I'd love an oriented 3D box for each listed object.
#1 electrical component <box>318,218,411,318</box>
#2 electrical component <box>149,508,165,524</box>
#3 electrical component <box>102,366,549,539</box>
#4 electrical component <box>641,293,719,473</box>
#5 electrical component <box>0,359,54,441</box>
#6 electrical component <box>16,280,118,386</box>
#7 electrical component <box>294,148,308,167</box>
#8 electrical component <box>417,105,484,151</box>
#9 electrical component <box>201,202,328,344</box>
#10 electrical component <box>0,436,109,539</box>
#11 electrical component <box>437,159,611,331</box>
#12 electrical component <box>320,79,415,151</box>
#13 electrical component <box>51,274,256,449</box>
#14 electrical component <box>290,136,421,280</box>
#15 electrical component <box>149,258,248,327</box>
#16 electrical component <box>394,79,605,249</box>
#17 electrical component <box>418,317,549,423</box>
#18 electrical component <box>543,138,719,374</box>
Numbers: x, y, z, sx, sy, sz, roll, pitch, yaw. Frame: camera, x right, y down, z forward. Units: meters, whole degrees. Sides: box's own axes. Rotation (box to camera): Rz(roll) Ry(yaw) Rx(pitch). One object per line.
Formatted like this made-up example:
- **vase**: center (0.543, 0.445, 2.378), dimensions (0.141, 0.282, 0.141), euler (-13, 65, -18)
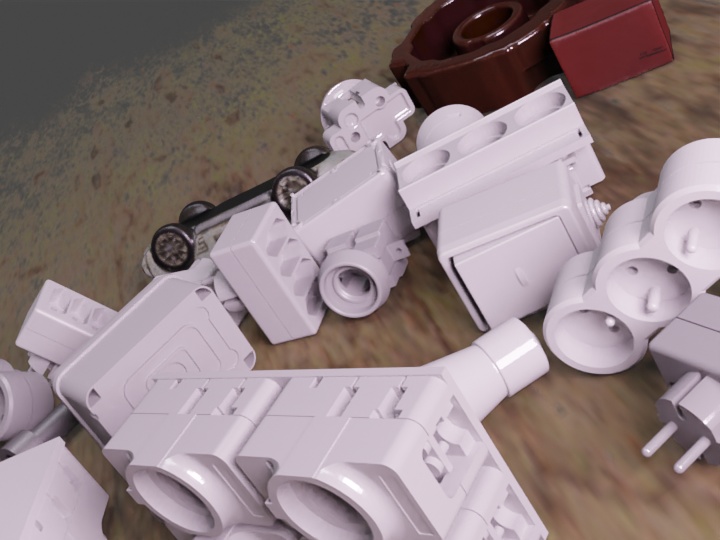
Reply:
- **electrical component**: center (0.000, 0.000, 0.715), dimensions (0.066, 0.048, 0.055), euler (-20, 23, 24)
- **electrical component**: center (-0.092, 0.103, 0.641), dimensions (0.079, 0.043, 0.077), euler (-31, 27, 1)
- **electrical component**: center (-0.024, 0.105, 0.501), dimensions (0.186, 0.105, 0.060), euler (-6, 37, 41)
- **electrical component**: center (0.153, 0.057, 0.459), dimensions (0.077, 0.047, 0.066), euler (-40, 28, -15)
- **electrical component**: center (-0.284, 0.095, 0.837), dimensions (0.138, 0.074, 0.052), euler (12, 91, 35)
- **electrical component**: center (-0.237, 0.060, 0.849), dimensions (0.076, 0.066, 0.047), euler (-54, 19, 23)
- **electrical component**: center (-0.039, -0.088, 0.911), dimensions (0.035, 0.035, 0.061), euler (-28, 26, 8)
- **electrical component**: center (0.072, -0.084, 0.769), dimensions (0.055, 0.055, 0.047), euler (-29, 31, 7)
- **electrical component**: center (-0.074, 0.007, 0.738), dimensions (0.076, 0.083, 0.047), euler (-16, 32, 29)
- **electrical component**: center (-0.234, 0.176, 0.650), dimensions (0.150, 0.061, 0.089), euler (-24, 28, 16)
- **electrical component**: center (0.099, -0.014, 0.616), dimensions (0.096, 0.061, 0.061), euler (-22, 29, 19)
- **electrical component**: center (0.000, -0.130, 0.915), dimensions (0.078, 0.058, 0.057), euler (-36, 30, -7)
- **electrical component**: center (-0.137, 0.066, 0.713), dimensions (0.057, 0.078, 0.113), euler (12, 50, 50)
- **electrical component**: center (-0.006, -0.038, 0.773), dimensions (0.096, 0.061, 0.061), euler (-33, 26, 14)
- **electrical component**: center (-0.119, 0.017, 0.806), dimensions (0.066, 0.047, 0.076), euler (-10, 34, 36)
- **electrical component**: center (0.092, -0.063, 0.703), dimensions (0.121, 0.063, 0.078), euler (-26, 28, 12)
- **electrical component**: center (0.065, 0.054, 0.563), dimensions (0.065, 0.044, 0.044), euler (-32, 27, -10)
- **electrical component**: center (0.146, -0.014, 0.527), dimensions (0.138, 0.052, 0.073), euler (-53, 8, 44)
